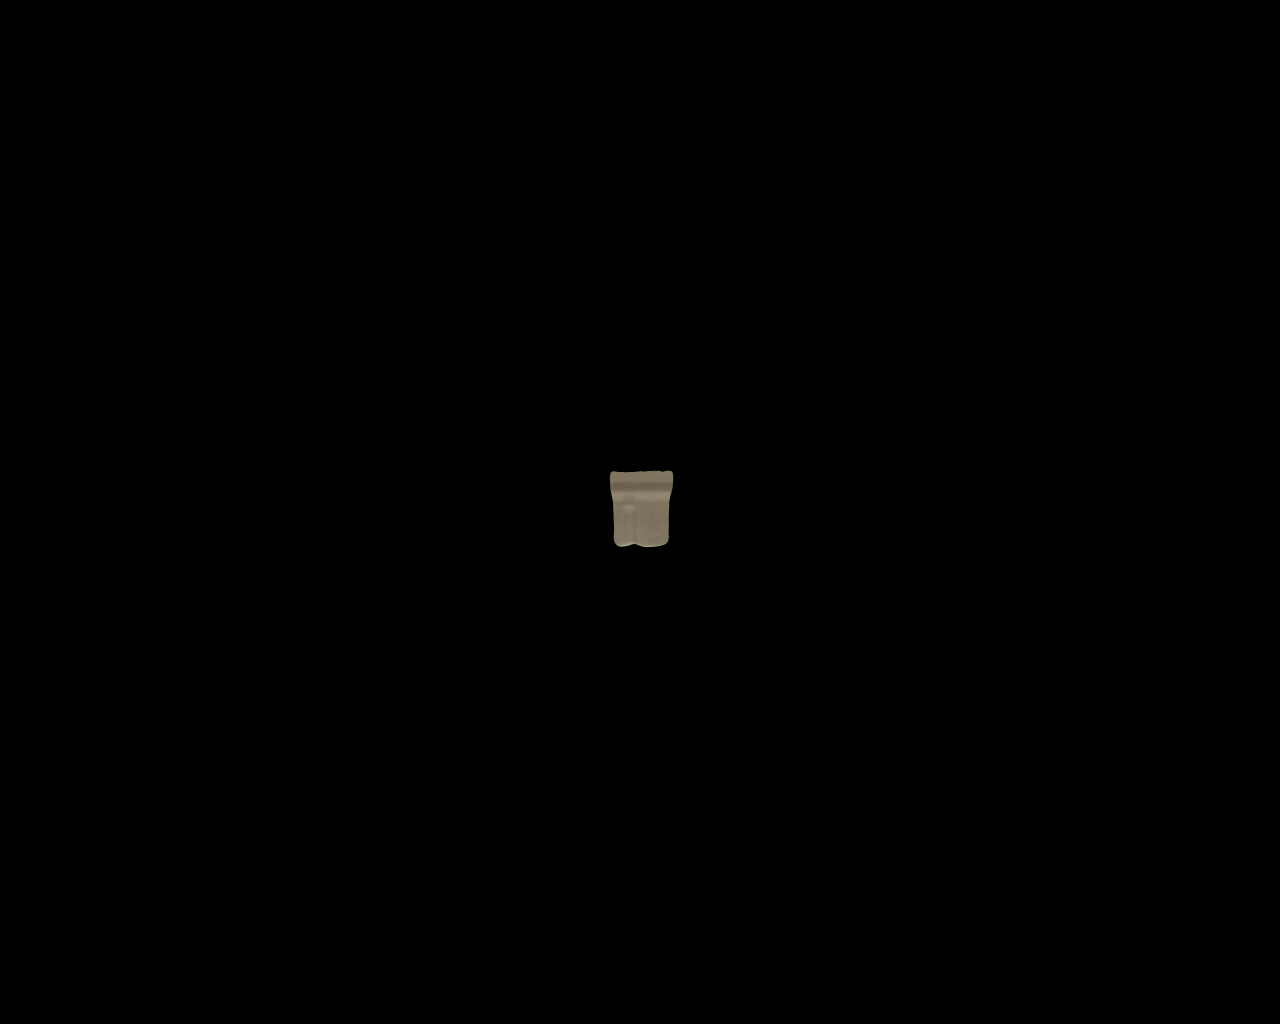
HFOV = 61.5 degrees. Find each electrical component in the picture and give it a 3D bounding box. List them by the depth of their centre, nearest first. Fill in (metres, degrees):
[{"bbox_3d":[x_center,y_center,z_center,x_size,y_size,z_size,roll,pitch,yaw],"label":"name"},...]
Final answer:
[{"bbox_3d":[0.001,-0.003,0.650,0.040,0.046,0.040,0,0,0],"label":"electrical component"}]
